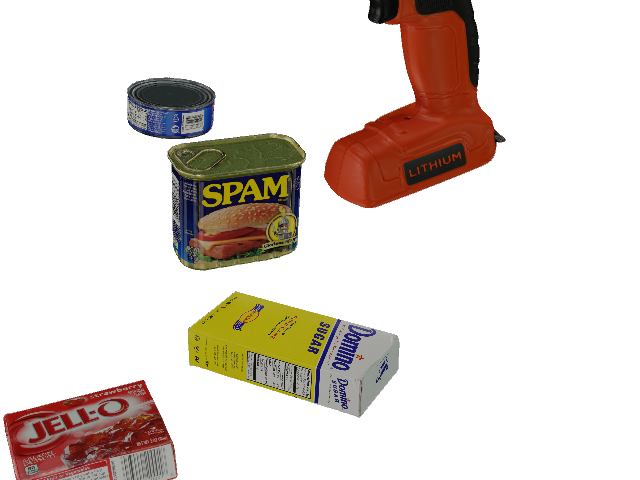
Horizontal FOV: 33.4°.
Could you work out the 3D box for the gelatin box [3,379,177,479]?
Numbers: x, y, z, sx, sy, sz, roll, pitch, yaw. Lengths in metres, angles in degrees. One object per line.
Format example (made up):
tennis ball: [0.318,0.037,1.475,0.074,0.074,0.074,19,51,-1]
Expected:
gelatin box: [-0.137,0.120,0.629,0.089,0.030,0.073,-12,26,-18]

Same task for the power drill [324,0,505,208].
power drill: [0.035,-0.115,0.588,0.184,0.188,0.057,-20,36,-23]

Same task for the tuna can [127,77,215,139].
tuna can: [-0.147,-0.130,1.047,0.086,0.034,0.086,5,27,-3]

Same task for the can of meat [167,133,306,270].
can of meat: [-0.065,-0.030,0.822,0.102,0.084,0.057,-9,32,-21]

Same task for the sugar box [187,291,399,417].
sugar box: [-0.024,0.101,0.982,0.176,0.048,0.093,11,26,23]
